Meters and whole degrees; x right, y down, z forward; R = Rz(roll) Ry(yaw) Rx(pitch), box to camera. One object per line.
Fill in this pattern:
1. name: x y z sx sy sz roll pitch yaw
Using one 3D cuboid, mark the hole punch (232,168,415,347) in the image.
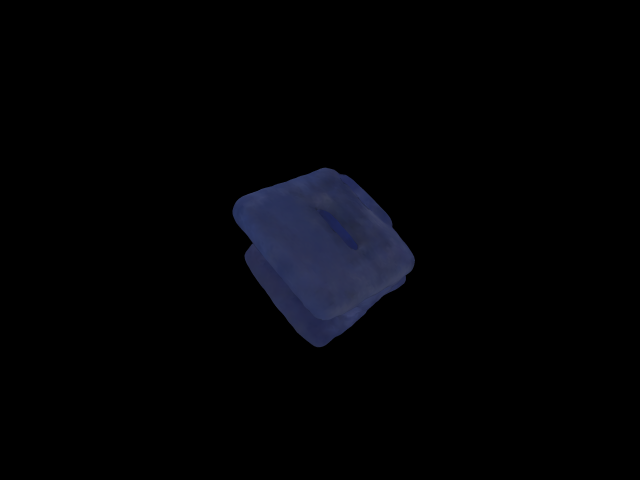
1. hole punch: 0.004 0.001 0.400 0.101 0.091 0.108 -36 71 -15
